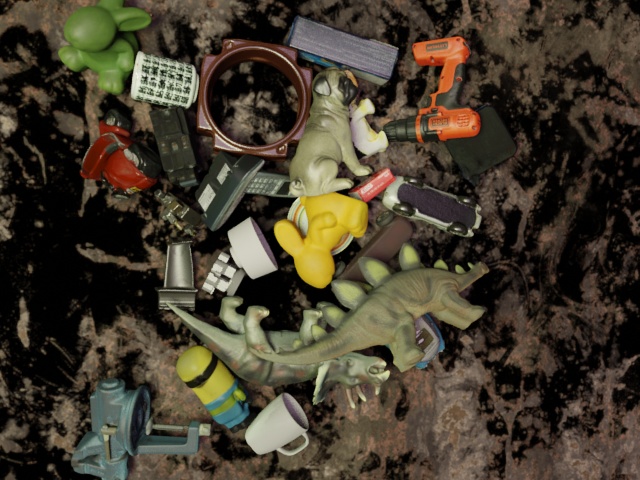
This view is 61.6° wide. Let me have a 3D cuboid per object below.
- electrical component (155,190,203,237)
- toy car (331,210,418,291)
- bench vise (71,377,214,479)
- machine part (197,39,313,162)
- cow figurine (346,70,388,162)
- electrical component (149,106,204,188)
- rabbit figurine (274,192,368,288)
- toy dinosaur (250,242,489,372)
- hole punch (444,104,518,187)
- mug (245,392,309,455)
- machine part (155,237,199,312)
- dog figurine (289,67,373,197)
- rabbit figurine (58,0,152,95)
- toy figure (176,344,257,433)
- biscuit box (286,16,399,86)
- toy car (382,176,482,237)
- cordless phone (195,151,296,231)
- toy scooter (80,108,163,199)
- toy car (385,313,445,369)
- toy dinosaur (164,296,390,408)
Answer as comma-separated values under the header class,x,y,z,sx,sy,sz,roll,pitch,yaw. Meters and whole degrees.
class,x,y,z,sx,sy,sz,roll,pitch,yaw
electrical component,-0.251,-0.045,0.965,0.078,0.102,0.045,34,85,17
toy car,0.100,0.034,1.034,0.202,0.053,0.089,-47,108,-7
bench vise,-0.316,0.356,0.961,0.241,0.129,0.223,3,92,-1
machine part,-0.118,-0.249,0.975,0.201,0.087,0.200,6,92,-9
cow figurine,0.055,-0.227,1.010,0.098,0.068,0.167,-27,95,1
electrical component,-0.247,-0.159,0.947,0.058,0.115,0.134,-15,95,-3
rabbit figurine,-0.002,-0.003,0.963,0.162,0.122,0.173,15,93,-3
toy dinosaur,0.116,0.126,0.929,0.471,0.105,0.199,-26,67,-25
hole punch,0.308,-0.193,1.044,0.116,0.092,0.142,-29,100,23
mug,-0.079,0.360,1.017,0.107,0.081,0.109,-35,103,7
machine part,-0.263,0.062,0.995,0.084,0.039,0.138,5,94,-3
dog figurine,-0.003,-0.183,0.914,0.121,0.172,0.190,2,117,34
rabbit figurine,-0.355,-0.335,0.895,0.121,0.170,0.159,43,88,-8
toy figure,-0.189,0.272,0.988,0.082,0.089,0.180,-34,94,-10
biscuit box,0.040,-0.352,1.003,0.203,0.059,0.062,16,91,-9
toy car,0.220,-0.066,1.045,0.202,0.056,0.073,19,83,-9
cordless phone,-0.119,-0.083,0.984,0.184,0.089,0.146,4,134,-44
toy scooter,-0.357,-0.133,0.937,0.135,0.075,0.184,-45,62,9
toy car,0.173,0.179,1.026,0.109,0.103,0.161,-41,95,-3
toy dinosaur,-0.082,0.208,0.992,0.405,0.131,0.192,4,92,-2
